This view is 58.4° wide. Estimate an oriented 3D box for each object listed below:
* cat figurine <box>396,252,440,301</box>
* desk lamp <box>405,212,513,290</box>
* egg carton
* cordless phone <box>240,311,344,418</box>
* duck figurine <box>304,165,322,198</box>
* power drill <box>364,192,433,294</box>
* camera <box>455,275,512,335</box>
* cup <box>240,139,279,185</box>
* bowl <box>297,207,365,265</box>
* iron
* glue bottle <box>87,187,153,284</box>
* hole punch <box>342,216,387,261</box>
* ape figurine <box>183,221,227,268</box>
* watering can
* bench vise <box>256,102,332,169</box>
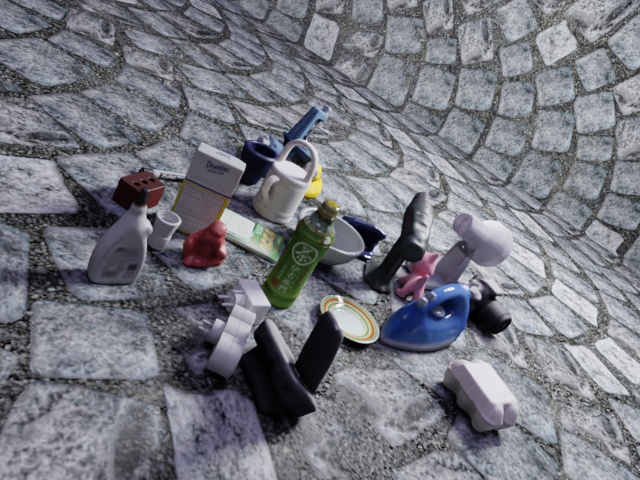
[{"bbox_3d":[0.238,0.076,1.350,0.067,0.117,0.128,30,26,-4],"label":"cat figurine"},{"bbox_3d":[0.361,0.030,1.455,0.204,0.213,0.117,11,33,-37],"label":"desk lamp"},{"bbox_3d":[0.309,0.296,1.099,0.108,0.069,0.150,9,34,-38],"label":"egg carton"},{"bbox_3d":[-0.030,0.155,0.843,0.094,0.185,0.147,7,35,-41],"label":"cordless phone"},{"bbox_3d":[-0.024,-0.164,1.520,0.077,0.086,0.105,44,28,24],"label":"duck figurine"},{"bbox_3d":[0.185,0.010,1.305,0.076,0.208,0.229,28,26,-7],"label":"power drill"},{"bbox_3d":[0.400,0.158,1.404,0.144,0.100,0.136,3,38,-45],"label":"camera"},{"bbox_3d":[-0.147,-0.178,1.399,0.118,0.095,0.091,24,27,-16],"label":"cup"},{"bbox_3d":[0.012,0.005,1.277,0.168,0.074,0.167,25,27,-13],"label":"bowl"},{"bbox_3d":[0.234,0.146,1.195,0.259,0.141,0.118,-3,43,-50],"label":"iron"},{"bbox_3d":[-0.287,-0.007,0.859,0.078,0.173,0.037,6,36,-42],"label":"glue bottle"},{"bbox_3d":[0.098,-0.021,1.398,0.109,0.091,0.101,25,27,-13],"label":"hole punch"},{"bbox_3d":[-0.198,0.004,1.029,0.078,0.092,0.076,32,26,0],"label":"ape figurine"},{"bbox_3d":[-0.068,-0.144,1.313,0.101,0.194,0.173,31,26,-2],"label":"watering can"},{"bbox_3d":[-0.060,-0.255,1.487,0.121,0.219,0.208,40,27,16],"label":"bench vise"}]
